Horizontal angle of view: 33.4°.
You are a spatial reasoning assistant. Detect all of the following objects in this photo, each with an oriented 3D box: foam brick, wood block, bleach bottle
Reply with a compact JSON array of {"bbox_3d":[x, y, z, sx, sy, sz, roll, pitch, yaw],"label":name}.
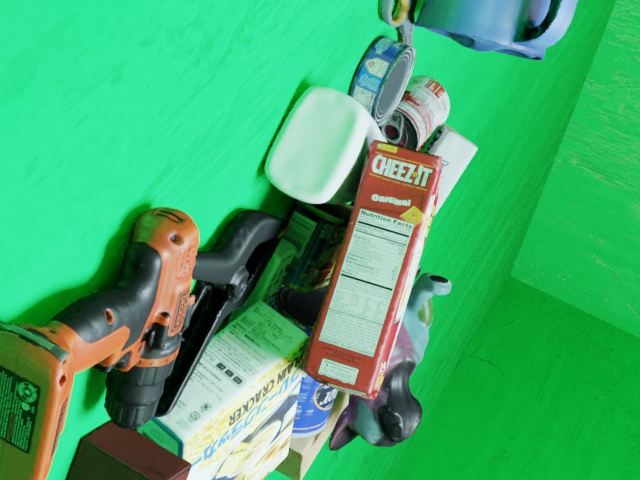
[{"bbox_3d":[-0.151,0.187,0.839,0.051,0.078,0.053,-67,163,16],"label":"foam brick"},{"bbox_3d":[-0.009,0.173,1.285,0.205,0.091,0.090,-55,164,-31],"label":"wood block"},{"bbox_3d":[0.020,-0.073,1.019,0.102,0.068,0.250,-63,168,1],"label":"bleach bottle"}]

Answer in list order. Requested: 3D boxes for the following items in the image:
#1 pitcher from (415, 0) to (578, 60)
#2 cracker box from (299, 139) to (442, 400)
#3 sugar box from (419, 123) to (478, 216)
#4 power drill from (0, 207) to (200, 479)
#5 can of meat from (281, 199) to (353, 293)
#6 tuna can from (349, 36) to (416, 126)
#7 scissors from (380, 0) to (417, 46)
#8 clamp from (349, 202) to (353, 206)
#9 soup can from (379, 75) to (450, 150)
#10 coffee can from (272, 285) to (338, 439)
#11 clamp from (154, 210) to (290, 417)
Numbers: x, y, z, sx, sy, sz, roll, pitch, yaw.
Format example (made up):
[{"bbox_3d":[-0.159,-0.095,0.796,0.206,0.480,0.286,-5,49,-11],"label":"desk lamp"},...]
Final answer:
[{"bbox_3d":[0.195,-0.302,1.041,0.145,0.149,0.243,-26,132,-76],"label":"pitcher"},{"bbox_3d":[0.048,0.033,0.974,0.164,0.072,0.213,65,42,-79],"label":"cracker box"},{"bbox_3d":[0.128,-0.093,1.256,0.093,0.048,0.176,-58,-173,9],"label":"sugar box"},{"bbox_3d":[-0.151,0.084,0.707,0.187,0.057,0.184,-45,153,-59],"label":"power drill"},{"bbox_3d":[-0.007,0.001,1.065,0.084,0.057,0.102,-64,165,12],"label":"can of meat"},{"bbox_3d":[0.061,-0.159,1.067,0.086,0.034,0.086,-56,164,-26],"label":"tuna can"},{"bbox_3d":[0.095,-0.239,1.085,0.096,0.016,0.201,-64,166,2],"label":"scissors"},{"bbox_3d":[0.055,-0.029,1.148,0.171,0.039,0.120,-48,-166,-6],"label":"clamp"},{"bbox_3d":[0.094,-0.132,1.162,0.102,0.068,0.069,-46,158,-50],"label":"soup can"},{"bbox_3d":[-0.021,0.125,1.135,0.102,0.103,0.140,-38,151,-59],"label":"coffee can"},{"bbox_3d":[-0.082,0.028,0.884,0.209,0.036,0.165,-53,162,-43],"label":"clamp"}]
